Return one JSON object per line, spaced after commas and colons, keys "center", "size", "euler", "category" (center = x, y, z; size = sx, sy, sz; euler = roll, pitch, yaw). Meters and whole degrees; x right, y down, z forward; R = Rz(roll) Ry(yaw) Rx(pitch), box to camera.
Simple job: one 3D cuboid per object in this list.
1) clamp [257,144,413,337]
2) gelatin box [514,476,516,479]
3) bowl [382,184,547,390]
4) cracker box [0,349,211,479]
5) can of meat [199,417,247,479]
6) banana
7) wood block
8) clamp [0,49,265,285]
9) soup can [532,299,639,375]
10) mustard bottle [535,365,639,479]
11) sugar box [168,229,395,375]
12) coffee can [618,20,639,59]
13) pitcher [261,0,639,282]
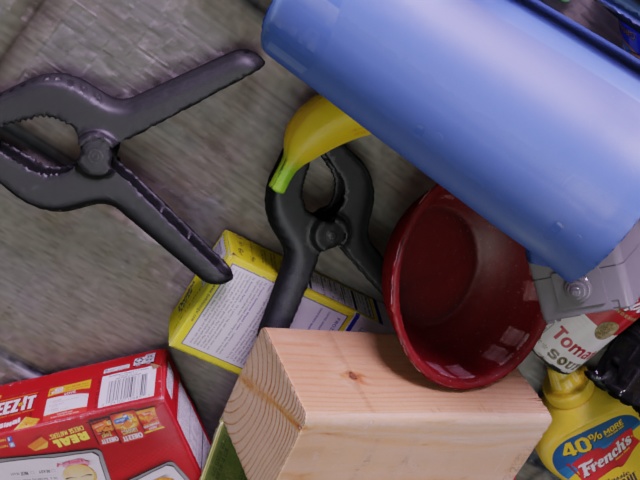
{"center": [-0.005, 0.001, 0.755], "size": [0.120, 0.039, 0.171], "euler": [-24, 108, -18], "category": "clamp"}
{"center": [0.135, 0.169, 0.906], "size": [0.073, 0.030, 0.089], "euler": [3, 123, -7], "category": "gelatin box"}
{"center": [0.098, 0.022, 0.761], "size": [0.161, 0.055, 0.162], "euler": [-6, 102, -34], "category": "bowl"}
{"center": [-0.168, 0.201, 0.881], "size": [0.164, 0.072, 0.213], "euler": [-14, 124, 6], "category": "cracker box"}
{"center": [-0.044, 0.180, 0.846], "size": [0.083, 0.058, 0.102], "euler": [18, 90, -53], "category": "can of meat"}
{"center": [0.058, -0.078, 0.722], "size": [0.197, 0.037, 0.070], "euler": [-8, 121, -16], "category": "banana"}
{"center": [0.049, 0.127, 0.768], "size": [0.205, 0.091, 0.090], "euler": [6, 124, -30], "category": "wood block"}
{"center": [-0.141, -0.069, 0.718], "size": [0.210, 0.036, 0.165], "euler": [15, 106, -5], "category": "clamp"}
{"center": [0.204, 0.046, 0.808], "size": [0.068, 0.068, 0.102], "euler": [34, 115, -23], "category": "soup can"}
{"center": [0.231, 0.167, 0.895], "size": [0.096, 0.058, 0.191], "euler": [-27, 121, 8], "category": "mustard bottle"}
{"center": [-0.018, 0.070, 0.821], "size": [0.176, 0.048, 0.093], "euler": [26, 113, -23], "category": "sugar box"}
{"center": [0.246, -0.121, 0.680], "size": [0.103, 0.103, 0.140], "euler": [-17, 123, 7], "category": "coffee can"}
{"center": [0.094, -0.100, 0.626], "size": [0.243, 0.145, 0.149], "euler": [34, 90, 1], "category": "pitcher"}
